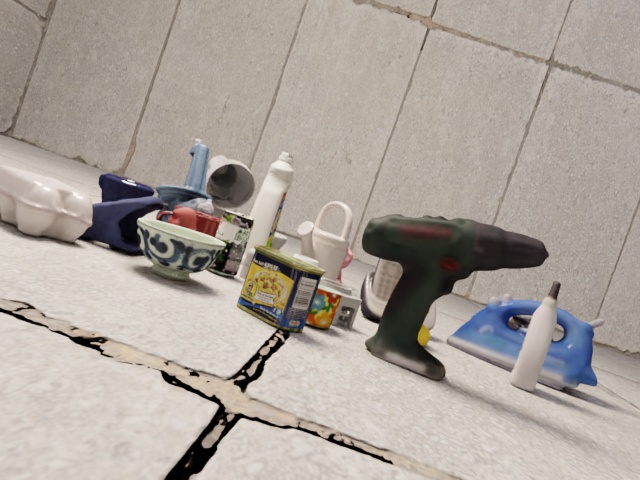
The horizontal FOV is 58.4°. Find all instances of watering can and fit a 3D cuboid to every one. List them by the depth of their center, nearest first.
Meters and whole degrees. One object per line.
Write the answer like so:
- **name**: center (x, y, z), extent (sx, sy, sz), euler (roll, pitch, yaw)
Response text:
- **watering can**: center (0.014, 0.005, 1.295), extent (0.100, 0.194, 0.173), euler (20, 2, 16)

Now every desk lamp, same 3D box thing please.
- **desk lamp**: center (-0.260, -0.106, 1.436), extent (0.118, 0.213, 0.202), euler (18, 2, -29)

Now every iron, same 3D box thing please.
- **iron**: center (0.376, 0.170, 1.041), extent (0.257, 0.141, 0.119), euler (20, 2, 13)

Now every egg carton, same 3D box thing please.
- **egg carton**: center (-0.381, -0.049, 0.778), extent (0.149, 0.069, 0.108), euler (21, 2, 34)

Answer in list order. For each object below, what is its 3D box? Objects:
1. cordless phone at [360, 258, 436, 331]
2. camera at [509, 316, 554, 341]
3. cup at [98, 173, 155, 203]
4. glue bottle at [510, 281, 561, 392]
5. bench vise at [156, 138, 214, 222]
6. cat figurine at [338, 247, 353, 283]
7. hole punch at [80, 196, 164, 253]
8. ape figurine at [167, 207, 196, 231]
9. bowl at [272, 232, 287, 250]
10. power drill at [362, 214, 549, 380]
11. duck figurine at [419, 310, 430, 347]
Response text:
- **cordless phone**: center (0.161, 0.070, 1.063), extent (0.148, 0.185, 0.094), euler (19, 2, -16)
- **camera**: center (0.383, 0.189, 1.169), extent (0.137, 0.101, 0.142), euler (18, 2, -28)
- **cup**: center (-0.366, -0.066, 1.031), extent (0.117, 0.095, 0.092), euler (20, 2, 25)
- **glue bottle**: center (0.340, 0.146, 0.890), extent (0.037, 0.173, 0.078), euler (20, 2, 16)
- **bench vise**: center (-0.259, -0.102, 1.215), extent (0.206, 0.220, 0.122), euler (21, 2, 37)
- **cat figurine**: center (0.044, 0.050, 1.465), extent (0.067, 0.118, 0.127), euler (19, 2, -6)
- **hole punch**: center (-0.301, -0.035, 0.865), extent (0.101, 0.091, 0.108), euler (19, 2, -1)
- **ape figurine**: center (-0.218, -0.007, 0.877), extent (0.076, 0.092, 0.077), euler (19, 2, -16)
- **bowl**: center (-0.168, 0.001, 1.390), extent (0.167, 0.075, 0.167), euler (19, 2, 0)
- **power drill**: center (0.151, 0.066, 0.745), extent (0.229, 0.208, 0.076), euler (20, 2, 15)
- **duck figurine**: center (0.155, 0.125, 0.952), extent (0.077, 0.086, 0.105), euler (20, 2, 19)
